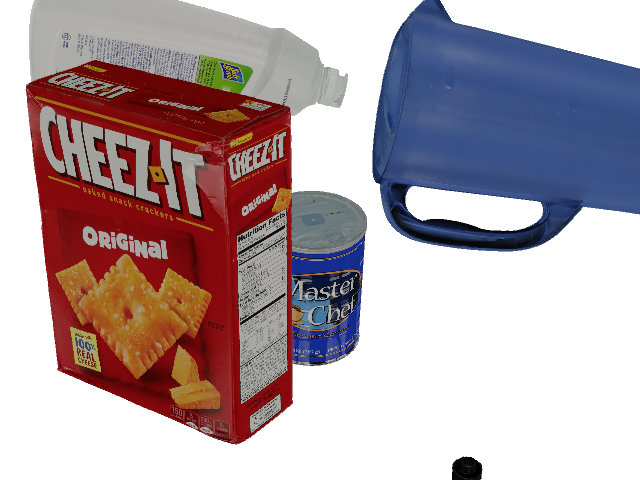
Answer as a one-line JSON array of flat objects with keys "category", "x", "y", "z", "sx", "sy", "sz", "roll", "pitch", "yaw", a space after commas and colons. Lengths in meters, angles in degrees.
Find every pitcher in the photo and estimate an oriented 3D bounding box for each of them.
[{"category": "pitcher", "x": 0.163, "y": -0.079, "z": 0.824, "sx": 0.242, "sy": 0.149, "sz": 0.145, "roll": 10, "pitch": 43, "yaw": -5}]

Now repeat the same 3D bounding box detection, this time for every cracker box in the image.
[{"category": "cracker box", "x": -0.102, "y": 0.007, "z": 0.687, "sx": 0.164, "sy": 0.214, "sz": 0.072, "roll": 17, "pitch": 31, "yaw": 30}]

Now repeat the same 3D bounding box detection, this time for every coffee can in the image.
[{"category": "coffee can", "x": -0.009, "y": 0.037, "z": 1.048, "sx": 0.103, "sy": 0.140, "sz": 0.103, "roll": 1, "pitch": 34, "yaw": -1}]

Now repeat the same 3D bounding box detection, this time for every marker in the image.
[{"category": "marker", "x": 0.090, "y": 0.185, "z": 0.691, "sx": 0.020, "sy": 0.121, "sz": 0.020, "roll": 1, "pitch": 36, "yaw": -1}]

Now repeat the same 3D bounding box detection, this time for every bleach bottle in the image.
[{"category": "bleach bottle", "x": -0.104, "y": -0.145, "z": 0.867, "sx": 0.250, "sy": 0.068, "sz": 0.103, "roll": 12, "pitch": -31, "yaw": -7}]
